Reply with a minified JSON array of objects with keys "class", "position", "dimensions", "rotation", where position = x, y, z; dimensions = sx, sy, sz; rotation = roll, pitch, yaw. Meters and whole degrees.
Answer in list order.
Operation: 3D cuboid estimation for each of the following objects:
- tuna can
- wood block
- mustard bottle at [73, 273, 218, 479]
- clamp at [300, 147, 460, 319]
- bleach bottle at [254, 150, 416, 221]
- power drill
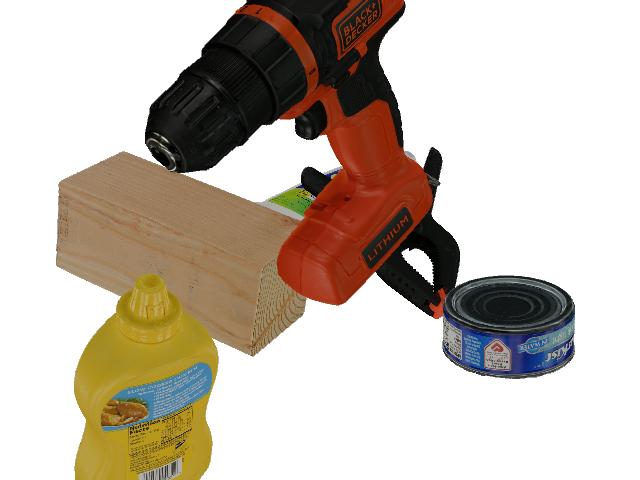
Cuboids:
[{"class":"tuna can","position":[0.122,0.054,0.693],"dimensions":[0.086,0.034,0.086],"rotation":[-3,22,1]},{"class":"wood block","position":[-0.117,0.007,0.917],"dimensions":[0.206,0.090,0.090],"rotation":[22,31,22]},{"class":"mustard bottle","position":[-0.115,0.099,0.708],"dimensions":[0.096,0.192,0.058],"rotation":[-16,46,-28]},{"class":"clamp","position":[0.076,-0.011,1.106],"dimensions":[0.164,0.210,0.036],"rotation":[-5,-36,-15]},{"class":"bleach bottle","position":[0.027,-0.055,1.348],"dimensions":[0.103,0.068,0.250],"rotation":[26,43,34]},{"class":"power drill","position":[-0.003,-0.052,0.560],"dimensions":[0.057,0.187,0.184],"rotation":[28,60,31]}]
